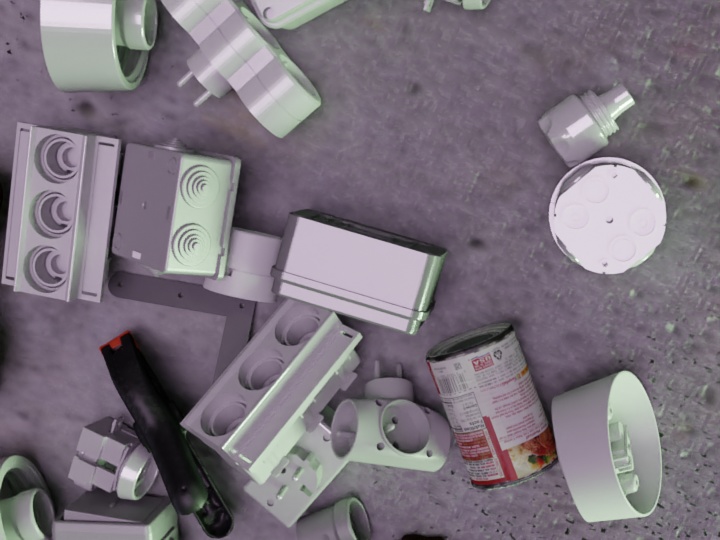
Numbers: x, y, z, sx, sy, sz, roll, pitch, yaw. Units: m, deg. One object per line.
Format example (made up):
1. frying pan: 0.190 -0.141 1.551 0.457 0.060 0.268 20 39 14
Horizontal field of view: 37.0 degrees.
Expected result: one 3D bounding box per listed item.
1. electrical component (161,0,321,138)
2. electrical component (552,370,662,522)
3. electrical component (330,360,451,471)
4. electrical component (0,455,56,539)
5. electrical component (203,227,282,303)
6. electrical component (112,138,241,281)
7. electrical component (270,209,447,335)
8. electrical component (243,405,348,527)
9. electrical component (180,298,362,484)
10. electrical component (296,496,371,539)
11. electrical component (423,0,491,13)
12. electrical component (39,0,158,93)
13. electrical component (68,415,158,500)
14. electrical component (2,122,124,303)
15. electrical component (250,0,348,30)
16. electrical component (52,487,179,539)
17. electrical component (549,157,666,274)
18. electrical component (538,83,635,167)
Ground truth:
1. electrical component: -0.099 -0.149 0.773 0.074 0.052 0.138 -39 90 13
2. electrical component: 0.172 0.124 0.746 0.064 0.099 0.099 -17 95 18
3. electrical component: 0.022 0.104 0.787 0.077 0.044 0.079 12 60 -25
4. electrical component: -0.272 0.195 0.831 0.060 0.108 0.108 -16 95 6
5. electrical component: -0.083 -0.005 0.791 0.055 0.055 0.047 13 93 8
6. electrical component: -0.134 -0.044 0.772 0.100 0.048 0.099 16 99 50
7. electrical component: 0.000 0.000 0.765 0.113 0.078 0.057 16 98 7
8. electrical component: -0.046 0.149 0.797 0.047 0.076 0.083 40 103 2
9. electrical component: -0.058 0.086 0.769 0.079 0.063 0.121 23 66 41
10. electrical component: -0.020 0.198 0.820 0.046 0.040 0.040 -21 94 18
11. electrical component: 0.065 -0.207 0.739 0.055 0.048 0.066 21 102 14
12. electrical component: -0.177 -0.177 0.757 0.060 0.108 0.108 4 99 4
13. electrical component: -0.189 0.149 0.839 0.055 0.048 0.066 22 102 14
14. electrical component: -0.218 -0.044 0.805 0.079 0.063 0.121 11 100 8
15. electrical component: -0.029 -0.224 0.747 0.113 0.057 0.078 -25 93 13
16. electrical component: -0.183 0.207 0.838 0.096 0.062 0.061 0 99 10
17. electrical component: 0.171 -0.037 0.743 0.080 0.051 0.080 2 99 10
18. electrical component: 0.158 -0.103 0.740 0.062 0.043 0.043 -35 91 11
